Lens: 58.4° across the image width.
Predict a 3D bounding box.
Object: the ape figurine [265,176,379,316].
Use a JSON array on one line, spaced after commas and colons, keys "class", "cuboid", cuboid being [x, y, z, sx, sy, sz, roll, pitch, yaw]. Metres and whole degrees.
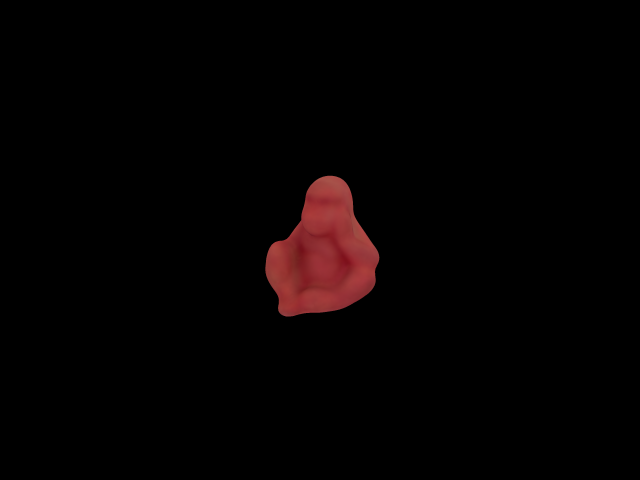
[{"class": "ape figurine", "cuboid": [0.004, 0.001, 0.400, 0.077, 0.092, 0.076, 4, 10, 24]}]
